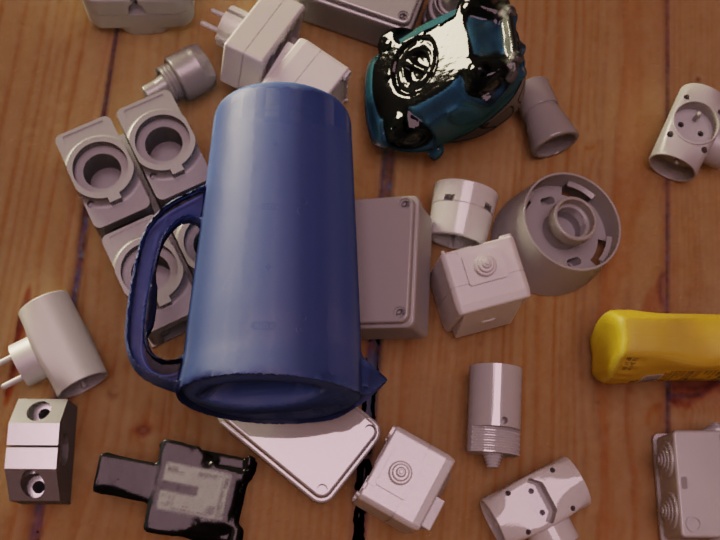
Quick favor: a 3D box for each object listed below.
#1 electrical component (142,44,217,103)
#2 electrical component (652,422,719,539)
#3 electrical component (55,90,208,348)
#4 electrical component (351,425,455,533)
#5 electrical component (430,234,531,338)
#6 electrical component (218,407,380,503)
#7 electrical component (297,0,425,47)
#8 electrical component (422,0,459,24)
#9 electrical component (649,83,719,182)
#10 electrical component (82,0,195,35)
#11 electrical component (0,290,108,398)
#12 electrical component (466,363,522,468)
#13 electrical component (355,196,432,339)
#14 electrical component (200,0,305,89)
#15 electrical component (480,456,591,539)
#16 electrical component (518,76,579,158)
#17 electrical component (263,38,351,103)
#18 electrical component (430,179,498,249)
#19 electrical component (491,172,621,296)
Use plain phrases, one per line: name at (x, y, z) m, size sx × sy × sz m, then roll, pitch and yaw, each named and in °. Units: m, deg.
electrical component at (-0.160, -0.166, 0.940) m, size 0.062 × 0.043 × 0.043 m, roll -31°, pitch 78°, yaw -12°
electrical component at (0.288, 0.173, 0.863) m, size 0.100 × 0.048 × 0.099 m, roll 1°, pitch 74°, yaw -3°
electrical component at (-0.166, -0.045, 0.896) m, size 0.105 × 0.060 × 0.186 m, roll -26°, pitch 77°, yaw -10°
electrical component at (0.036, 0.164, 0.827) m, size 0.061 × 0.096 × 0.061 m, roll 29°, pitch 75°, yaw 5°
electrical component at (0.098, 0.014, 0.874) m, size 0.062 × 0.096 × 0.061 m, roll -15°, pitch 78°, yaw -7°
electrical component at (-0.048, 0.124, 0.855) m, size 0.113 × 0.057 × 0.078 m, roll 38°, pitch 75°, yaw 8°
electrical component at (0.009, -0.267, 0.973) m, size 0.109 × 0.056 × 0.108 m, roll 20°, pitch 74°, yaw 3°
electrical component at (0.082, -0.235, 0.964) m, size 0.048 × 0.062 × 0.048 m, roll 1°, pitch 74°, yaw -3°
electrical component at (0.306, -0.114, 0.950) m, size 0.079 × 0.044 × 0.077 m, roll 26°, pitch 74°, yaw 5°
electrical component at (-0.196, -0.247, 0.954) m, size 0.095 × 0.059 × 0.053 m, roll -2°, pitch 74°, yaw -4°
electrical component at (-0.256, 0.068, 0.866) m, size 0.079 × 0.044 × 0.077 m, roll -27°, pitch 77°, yaw -10°
electrical component at (0.109, 0.119, 0.872) m, size 0.043 × 0.043 × 0.081 m, roll 5°, pitch 73°, yaw -2°
electrical component at (0.000, 0.000, 0.878) m, size 0.109 × 0.056 × 0.108 m, roll -2°, pitch 73°, yaw 19°
electrical component at (-0.102, -0.206, 0.942) m, size 0.076 × 0.047 × 0.083 m, roll 26°, pitch 55°, yaw 5°
electrical component at (0.147, 0.200, 0.850) m, size 0.077 × 0.043 × 0.079 m, roll -25°, pitch 78°, yaw -10°
electrical component at (0.161, -0.138, 0.952) m, size 0.044 × 0.044 × 0.065 m, roll -18°, pitch 71°, yaw -8°
electrical component at (-0.060, -0.143, 0.930) m, size 0.061 × 0.061 × 0.096 m, roll 35°, pitch 75°, yaw 7°
electrical component at (0.086, -0.046, 0.914) m, size 0.055 × 0.055 × 0.047 m, roll 13°, pitch 77°, yaw 1°
electrical component at (0.170, -0.032, 0.921) m, size 0.099 × 0.064 × 0.099 m, roll 6°, pitch 68°, yaw -15°
